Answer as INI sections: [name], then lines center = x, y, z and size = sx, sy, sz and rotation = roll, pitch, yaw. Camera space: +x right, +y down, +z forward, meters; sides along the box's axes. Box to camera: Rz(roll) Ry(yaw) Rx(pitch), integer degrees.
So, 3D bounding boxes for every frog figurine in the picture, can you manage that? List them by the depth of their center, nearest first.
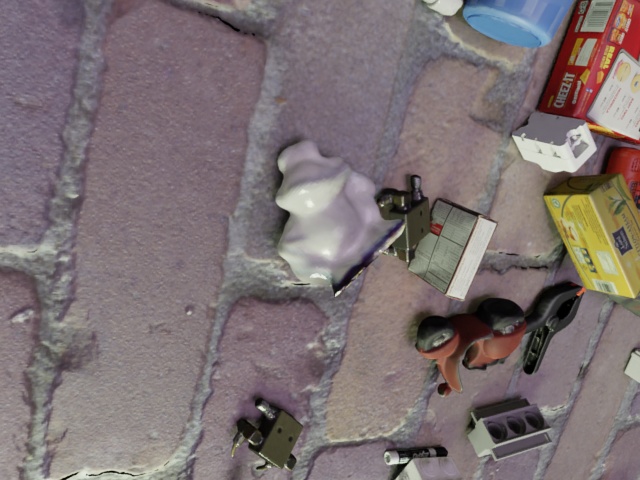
[frog figurine]
center = 0.002, -0.030, 0.592
size = 0.137, 0.122, 0.160
rotation = -43, 85, 4
